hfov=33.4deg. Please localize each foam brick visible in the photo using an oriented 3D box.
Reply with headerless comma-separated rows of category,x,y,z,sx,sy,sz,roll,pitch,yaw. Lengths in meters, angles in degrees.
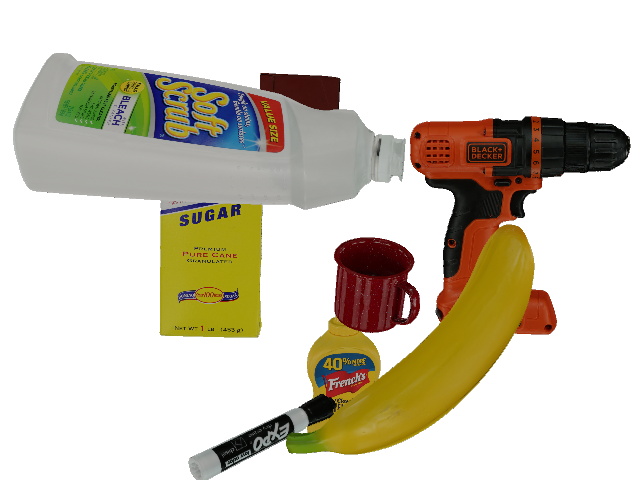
foam brick,-0.023,-0.154,1.160,0.078,0.051,0.053,0,11,-18

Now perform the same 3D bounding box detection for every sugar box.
sugar box,-0.098,-0.002,0.966,0.093,0.176,0.048,1,13,-2

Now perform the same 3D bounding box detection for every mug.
mug,0.068,0.058,1.242,0.117,0.081,0.093,26,36,33

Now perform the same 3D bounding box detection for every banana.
banana,0.067,0.055,0.588,0.197,0.037,0.070,-40,41,-25

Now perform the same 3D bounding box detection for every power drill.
power drill,0.170,-0.015,0.927,0.184,0.188,0.057,2,13,11

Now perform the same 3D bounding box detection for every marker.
marker,-0.038,0.138,0.759,0.120,0.020,0.020,-21,12,-33

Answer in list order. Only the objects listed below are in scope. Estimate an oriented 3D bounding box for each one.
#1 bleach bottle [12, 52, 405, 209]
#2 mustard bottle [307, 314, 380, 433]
bleach bottle,-0.069,-0.069,0.714,0.251,0.068,0.102,5,45,7
mustard bottle,0.031,0.176,1.397,0.096,0.192,0.058,-1,16,-4
